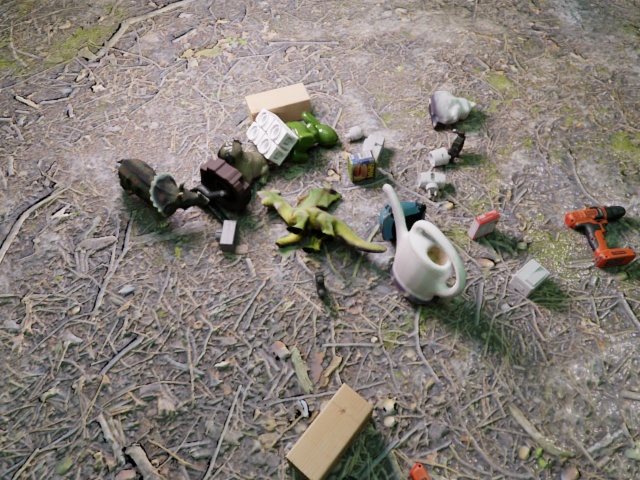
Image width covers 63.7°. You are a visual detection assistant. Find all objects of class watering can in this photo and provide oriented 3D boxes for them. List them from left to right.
[{"bbox_3d":[0.252,0.027,1.385,0.105,0.219,0.353,-15,54,-32],"label":"watering can"}]

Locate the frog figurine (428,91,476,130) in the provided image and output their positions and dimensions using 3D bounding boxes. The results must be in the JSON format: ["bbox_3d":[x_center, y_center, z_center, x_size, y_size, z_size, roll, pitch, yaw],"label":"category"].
[{"bbox_3d":[0.456,-0.456,1.762,0.159,0.120,0.141,-11,38,6],"label":"frog figurine"}]

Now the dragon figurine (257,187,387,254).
[{"bbox_3d":[0.005,-0.077,1.523,0.410,0.119,0.249,10,50,5],"label":"dragon figurine"}]
